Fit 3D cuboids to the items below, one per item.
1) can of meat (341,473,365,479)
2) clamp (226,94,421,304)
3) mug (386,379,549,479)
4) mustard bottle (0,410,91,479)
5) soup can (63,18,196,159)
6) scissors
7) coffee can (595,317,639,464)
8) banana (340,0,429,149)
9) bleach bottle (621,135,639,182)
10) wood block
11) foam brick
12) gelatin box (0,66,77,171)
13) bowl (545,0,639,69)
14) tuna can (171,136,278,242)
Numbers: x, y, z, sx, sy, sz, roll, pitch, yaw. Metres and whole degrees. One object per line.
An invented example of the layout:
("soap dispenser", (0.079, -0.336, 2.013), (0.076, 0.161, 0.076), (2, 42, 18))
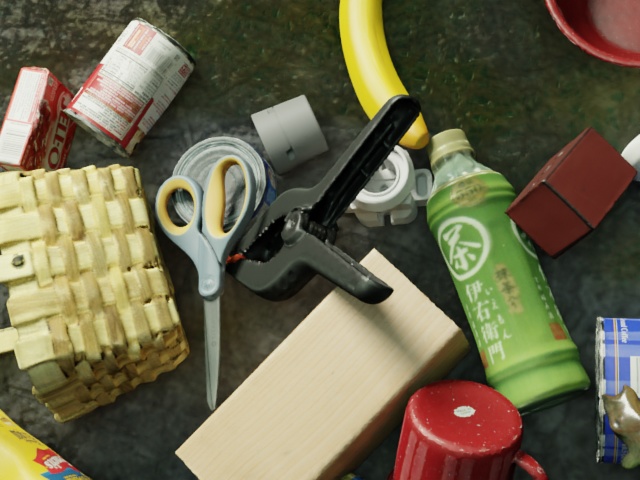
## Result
("can of meat", (0.034, 0.232, 0.774), (0.084, 0.057, 0.102), (29, 82, 21))
("clamp", (-0.005, 0.001, 0.790), (0.210, 0.036, 0.164), (-32, 40, 43))
("mug", (0.105, 0.156, 0.740), (0.117, 0.093, 0.081), (24, 125, 28))
("mustard bottle", (-0.216, 0.190, 0.821), (0.192, 0.096, 0.058), (30, 82, 19))
("soup can", (-0.162, -0.130, 0.914), (0.068, 0.068, 0.102), (33, 84, 19))
("scissors", (-0.100, 0.028, 0.840), (0.096, 0.016, 0.201), (6, 76, 26))
("coffee can", (0.262, 0.105, 0.731), (0.140, 0.102, 0.103), (0, 75, 13))
("banana", (0.047, -0.153, 0.874), (0.037, 0.070, 0.198), (-1, 69, -24))
("bleach bottle", (0.336, 0.004, 0.764), (0.102, 0.068, 0.251), (-38, 72, 3))
("wood block", (0.007, 0.118, 0.793), (0.206, 0.090, 0.091), (-46, 70, -2))
("foam brick", (0.184, -0.035, 0.778), (0.051, 0.053, 0.078), (44, 53, 2))
("gelatin box", (-0.241, -0.094, 0.919), (0.030, 0.073, 0.089), (11, 76, 14))
("bowl", (0.257, -0.199, 0.841), (0.162, 0.055, 0.162), (-3, 74, 12))
("tuna can", (-0.080, -0.042, 0.888), (0.086, 0.033, 0.086), (-4, 74, 13))
